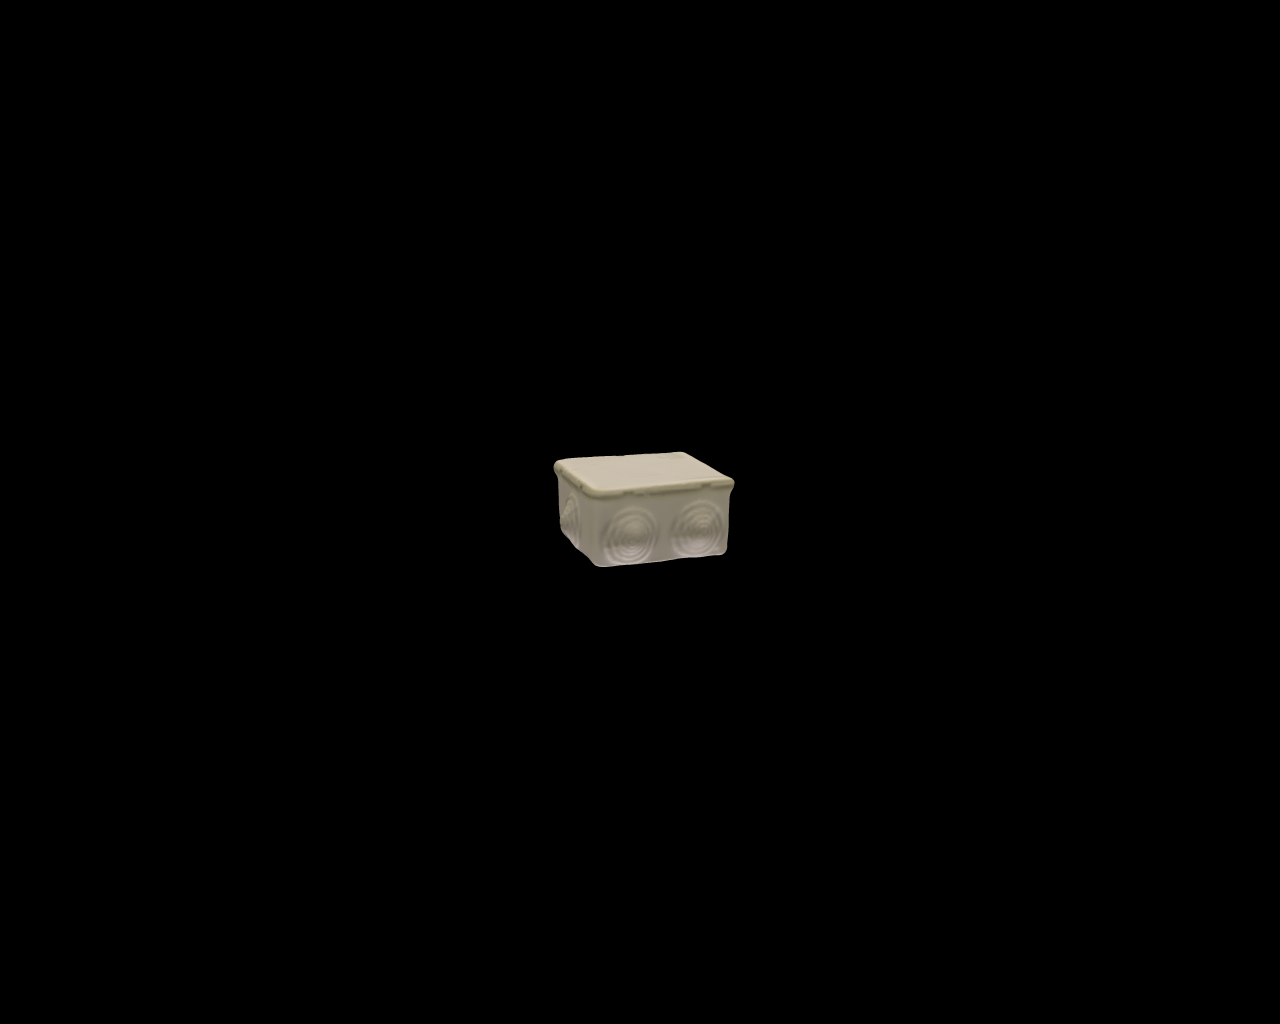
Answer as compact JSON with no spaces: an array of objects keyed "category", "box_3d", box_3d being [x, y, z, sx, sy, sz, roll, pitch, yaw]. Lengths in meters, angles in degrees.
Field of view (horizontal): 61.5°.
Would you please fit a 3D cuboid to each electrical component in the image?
[{"category":"electrical component","box_3d":[0.001,-0.003,0.650,0.100,0.048,0.100,-5,16,-18]}]
